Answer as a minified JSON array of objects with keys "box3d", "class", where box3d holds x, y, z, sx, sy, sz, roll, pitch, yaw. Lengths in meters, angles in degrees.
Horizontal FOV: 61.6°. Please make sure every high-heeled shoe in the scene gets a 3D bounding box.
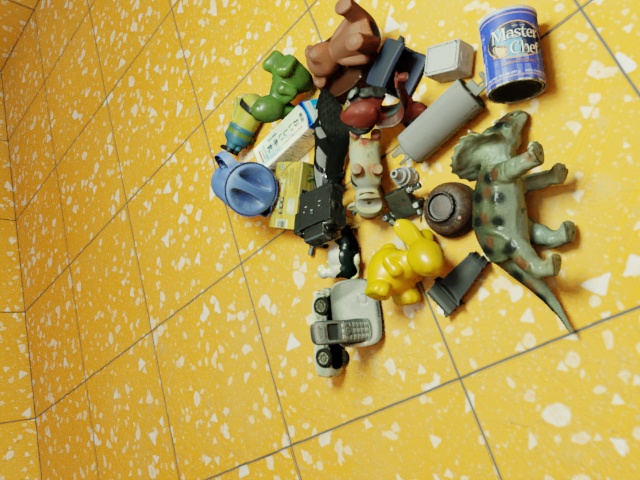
[{"box3d":[0.013,-0.218,1.275,0.145,0.086,0.248,147,117,-62],"class":"high-heeled shoe"}]

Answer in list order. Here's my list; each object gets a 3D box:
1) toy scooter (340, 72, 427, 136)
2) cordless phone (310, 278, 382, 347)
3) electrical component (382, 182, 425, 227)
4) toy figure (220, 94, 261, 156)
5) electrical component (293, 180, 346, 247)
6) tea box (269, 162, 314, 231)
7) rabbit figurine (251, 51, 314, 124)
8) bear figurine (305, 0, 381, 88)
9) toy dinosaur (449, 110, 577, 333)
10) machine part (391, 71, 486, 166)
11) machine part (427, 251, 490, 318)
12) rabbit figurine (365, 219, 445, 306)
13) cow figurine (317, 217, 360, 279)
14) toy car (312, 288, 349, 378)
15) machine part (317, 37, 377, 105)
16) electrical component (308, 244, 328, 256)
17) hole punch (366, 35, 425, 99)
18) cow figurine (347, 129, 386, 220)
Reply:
[{"box3d":[0.130,-0.284,1.103,0.184,0.135,0.075,-1,56,8],"class":"toy scooter"},{"box3d":[0.042,0.155,1.135,0.089,0.184,0.146,-18,73,44],"class":"cordless phone"},{"box3d":[0.176,-0.069,1.122,0.102,0.045,0.078,-16,110,36],"class":"electrical component"},{"box3d":[-0.207,-0.318,1.489,0.089,0.082,0.180,29,97,21],"class":"toy figure"},{"box3d":[0.000,-0.054,1.201,0.115,0.058,0.134,-25,50,37],"class":"electrical component"},{"box3d":[-0.064,-0.107,1.340,0.098,0.068,0.169,9,90,43],"class":"tea box"},{"box3d":[-0.102,-0.363,1.350,0.121,0.159,0.170,37,91,41],"class":"rabbit figurine"},{"box3d":[0.030,-0.425,1.181,0.196,0.132,0.120,-16,85,33],"class":"bear figurine"},{"box3d":[0.332,-0.042,0.948,0.192,0.131,0.404,-7,84,54],"class":"toy dinosaur"},{"box3d":[0.240,-0.235,1.075,0.243,0.079,0.079,-42,59,30],"class":"machine part"},{"box3d":[0.268,0.079,1.038,0.139,0.039,0.084,-52,49,26],"class":"machine part"},{"box3d":[0.185,0.044,1.065,0.173,0.122,0.162,-30,41,57],"class":"rabbit figurine"},{"box3d":[0.052,0.007,1.221,0.098,0.068,0.167,1,86,41],"class":"cow figurine"},{"box3d":[0.021,0.209,1.220,0.056,0.073,0.201,-11,78,40],"class":"toy car"},{"box3d":[0.060,-0.415,1.274,0.179,0.056,0.179,-5,82,42],"class":"machine part"},{"box3d":[-0.003,-0.004,1.303,0.063,0.021,0.094,17,96,41],"class":"electrical component"},{"box3d":[0.153,-0.375,1.166,0.116,0.092,0.142,41,115,42],"class":"hole punch"},{"box3d":[0.099,-0.132,1.172,0.086,0.127,0.195,-3,63,3],"class":"cow figurine"}]
